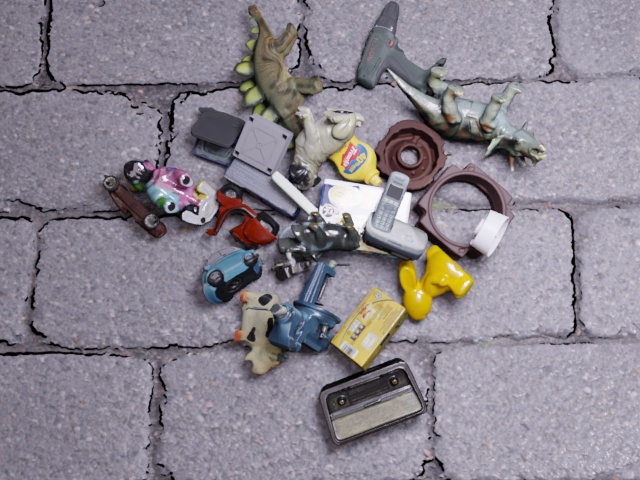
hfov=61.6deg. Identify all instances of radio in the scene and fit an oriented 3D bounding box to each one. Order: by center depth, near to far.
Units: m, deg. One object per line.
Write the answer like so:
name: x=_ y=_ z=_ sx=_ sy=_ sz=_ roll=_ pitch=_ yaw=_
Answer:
radio: x=0.119 y=0.370 z=1.251 sx=0.230 sy=0.073 sz=0.131 roll=-20 pitch=84 yaw=-2

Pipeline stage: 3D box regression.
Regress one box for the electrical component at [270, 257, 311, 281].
electrical component: x=-0.074 y=0.066 z=1.282 sx=0.078 sy=0.102 sz=0.045 roll=-26 pitch=91 yaw=-25

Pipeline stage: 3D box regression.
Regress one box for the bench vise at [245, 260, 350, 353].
bench vise: x=-0.025 y=0.145 z=1.231 sx=0.223 sy=0.129 sz=0.240 roll=38 pitch=68 yaw=-38

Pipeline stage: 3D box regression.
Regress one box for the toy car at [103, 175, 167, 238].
toy car: x=-0.452 y=-0.079 z=1.300 sx=0.202 sy=0.089 sz=0.053 roll=41 pitch=80 yaw=3

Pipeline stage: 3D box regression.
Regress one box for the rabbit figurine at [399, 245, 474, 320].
rabbit figurine: x=0.255 y=0.109 z=1.266 sx=0.162 sy=0.122 sz=0.173 roll=37 pitch=104 yaw=-2

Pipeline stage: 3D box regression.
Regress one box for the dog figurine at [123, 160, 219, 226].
dog figurine: x=-0.372 y=-0.125 z=1.306 sx=0.219 sy=0.191 sz=0.108 roll=24 pitch=86 yaw=37

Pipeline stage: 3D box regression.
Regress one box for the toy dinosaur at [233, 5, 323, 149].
toy dinosaur: x=-0.094 y=-0.363 z=1.333 sx=0.199 sy=0.105 sz=0.471 roll=-24 pitch=88 yaw=5

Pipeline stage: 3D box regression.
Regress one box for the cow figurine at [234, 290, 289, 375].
cow figurine: x=-0.135 y=0.220 z=1.269 sx=0.127 sy=0.085 sz=0.195 roll=5 pitch=82 yaw=7

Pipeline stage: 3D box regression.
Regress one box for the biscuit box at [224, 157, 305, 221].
biscuit box: x=-0.134 y=-0.125 z=1.320 sx=0.203 sy=0.059 sz=0.063 roll=31 pitch=83 yaw=4

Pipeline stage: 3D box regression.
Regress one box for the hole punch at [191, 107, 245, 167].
hole punch: x=-0.252 y=-0.254 z=1.333 sx=0.142 sy=0.092 sz=0.116 roll=19 pitch=53 yaw=5

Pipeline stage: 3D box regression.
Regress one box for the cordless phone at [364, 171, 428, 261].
cordless phone: x=0.190 y=-0.055 z=1.233 sx=0.147 sy=0.088 sz=0.184 roll=22 pitch=80 yaw=2

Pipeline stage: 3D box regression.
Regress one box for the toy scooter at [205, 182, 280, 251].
toy scooter: x=-0.196 y=-0.037 z=1.294 sx=0.184 sy=0.075 sz=0.135 roll=42 pitch=92 yaw=-11

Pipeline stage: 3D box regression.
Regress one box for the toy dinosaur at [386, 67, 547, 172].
toy dinosaur: x=0.347 y=-0.294 z=1.293 sx=0.405 sy=0.192 sz=0.131 roll=19 pitch=44 yaw=13

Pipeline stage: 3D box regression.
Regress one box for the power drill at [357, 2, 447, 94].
power drill: x=0.211 y=-0.466 z=1.352 sx=0.207 sy=0.086 sz=0.232 roll=30 pitch=85 yaw=0

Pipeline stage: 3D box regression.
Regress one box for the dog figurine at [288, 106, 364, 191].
dog figurine: x=0.012 y=-0.210 z=1.266 sx=0.172 sy=0.121 sz=0.190 roll=6 pitch=114 yaw=11

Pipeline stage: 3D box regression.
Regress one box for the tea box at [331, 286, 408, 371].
tea box: x=0.117 y=0.206 z=1.256 sx=0.098 sy=0.068 sz=0.169 roll=37 pitch=79 yaw=24

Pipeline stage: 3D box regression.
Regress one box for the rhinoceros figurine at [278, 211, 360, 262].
rhinoceros figurine: x=-0.003 y=-0.004 z=1.230 sx=0.190 sy=0.073 sz=0.111 roll=-6 pitch=123 yaw=-4

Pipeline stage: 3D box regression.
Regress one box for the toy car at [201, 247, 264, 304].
toy car: x=-0.220 y=0.069 z=1.279 sx=0.162 sy=0.109 sz=0.103 roll=-36 pitch=61 yaw=-12

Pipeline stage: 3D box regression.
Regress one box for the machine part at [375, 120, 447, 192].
machine part: x=0.222 y=-0.206 z=1.332 sx=0.179 sy=0.056 sz=0.179 roll=0 pitch=82 yaw=0

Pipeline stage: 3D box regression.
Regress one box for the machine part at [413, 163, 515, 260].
machine part: x=0.346 y=-0.068 z=1.299 sx=0.201 sy=0.087 sz=0.201 roll=42 pitch=85 yaw=3
